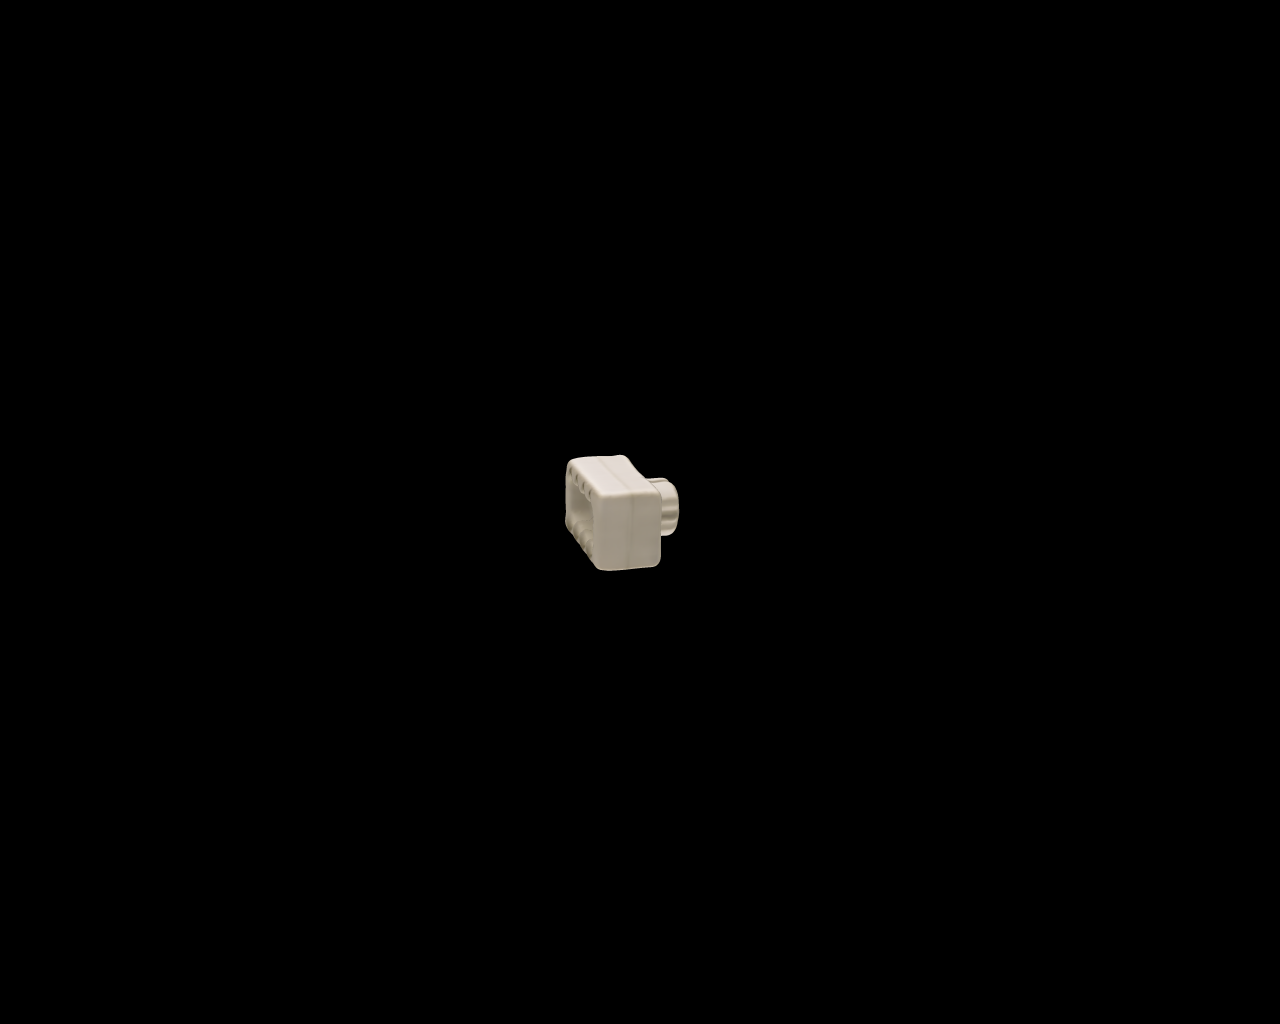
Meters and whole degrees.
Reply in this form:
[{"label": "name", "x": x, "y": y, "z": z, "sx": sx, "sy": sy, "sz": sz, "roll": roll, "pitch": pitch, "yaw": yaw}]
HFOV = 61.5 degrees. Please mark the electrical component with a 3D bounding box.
[{"label": "electrical component", "x": 0.001, "y": -0.003, "z": 0.650, "sx": 0.076, "sy": 0.047, "sz": 0.083, "roll": -5, "pitch": 19, "yaw": -15}]
